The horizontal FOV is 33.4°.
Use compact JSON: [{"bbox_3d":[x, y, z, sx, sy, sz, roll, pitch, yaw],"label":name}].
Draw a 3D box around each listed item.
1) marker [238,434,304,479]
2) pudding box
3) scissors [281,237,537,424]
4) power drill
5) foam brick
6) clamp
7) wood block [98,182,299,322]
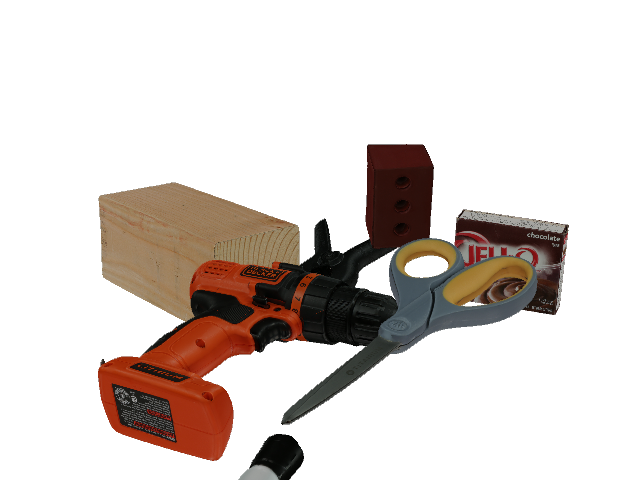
[{"bbox_3d":[-0.036,0.111,0.415,0.020,0.020,0.121,0,22,23],"label":"marker"},{"bbox_3d":[0.193,0.021,1.096,0.114,0.090,0.039,8,23,17],"label":"pudding box"},{"bbox_3d":[0.037,0.042,0.605,0.201,0.016,0.096,-20,34,-30],"label":"scissors"},{"bbox_3d":[-0.051,0.079,0.765,0.185,0.057,0.187,8,28,30],"label":"power drill"},{"bbox_3d":[0.068,-0.040,0.934,0.053,0.078,0.051,-3,27,-3],"label":"foam brick"},{"bbox_3d":[0.026,0.028,1.228,0.120,0.039,0.171,-6,35,28],"label":"clamp"},{"bbox_3d":[-0.117,0.013,0.994,0.090,0.090,0.206,-12,21,-37],"label":"wood block"}]
